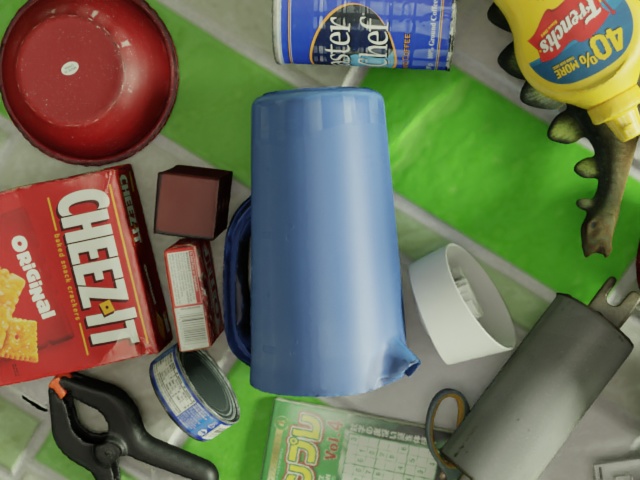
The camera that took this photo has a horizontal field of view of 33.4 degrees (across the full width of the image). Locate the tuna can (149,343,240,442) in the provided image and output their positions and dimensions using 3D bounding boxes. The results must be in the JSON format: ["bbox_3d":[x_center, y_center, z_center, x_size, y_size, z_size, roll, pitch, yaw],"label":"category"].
[{"bbox_3d":[-0.107,0.129,0.912,0.034,0.086,0.086,-36,93,10],"label":"tuna can"}]

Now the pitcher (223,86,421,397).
[{"bbox_3d":[-0.006,0.001,0.875,0.149,0.145,0.243,-3,94,-7],"label":"pitcher"}]

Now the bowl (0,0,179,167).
[{"bbox_3d":[-0.203,-0.142,0.900,0.162,0.055,0.162,1,97,4],"label":"bowl"}]

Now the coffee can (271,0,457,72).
[{"bbox_3d":[0.037,-0.189,0.850,0.140,0.103,0.103,3,98,4],"label":"coffee can"}]

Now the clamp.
[{"bbox_3d":[-0.188,0.193,0.952,0.171,0.039,0.120,44,93,-5],"label":"clamp"}]

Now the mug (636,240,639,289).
[{"bbox_3d":[0.310,0.018,0.870,0.081,0.093,0.117,13,129,-2],"label":"mug"}]

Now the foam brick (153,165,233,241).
[{"bbox_3d":[-0.105,-0.032,0.896,0.051,0.078,0.053,6,100,3],"label":"foam brick"}]

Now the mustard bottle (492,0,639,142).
[{"bbox_3d":[0.183,-0.159,0.779,0.096,0.058,0.191,-28,92,20],"label":"mustard bottle"}]

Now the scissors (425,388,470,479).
[{"bbox_3d":[0.139,0.223,0.928,0.096,0.016,0.202,-11,99,-10],"label":"scissors"}]

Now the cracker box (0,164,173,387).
[{"bbox_3d":[-0.252,0.037,0.919,0.214,0.072,0.164,-12,97,5],"label":"cracker box"}]

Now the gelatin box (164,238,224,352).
[{"bbox_3d":[-0.106,0.043,0.907,0.030,0.073,0.089,-8,96,4],"label":"gelatin box"}]
